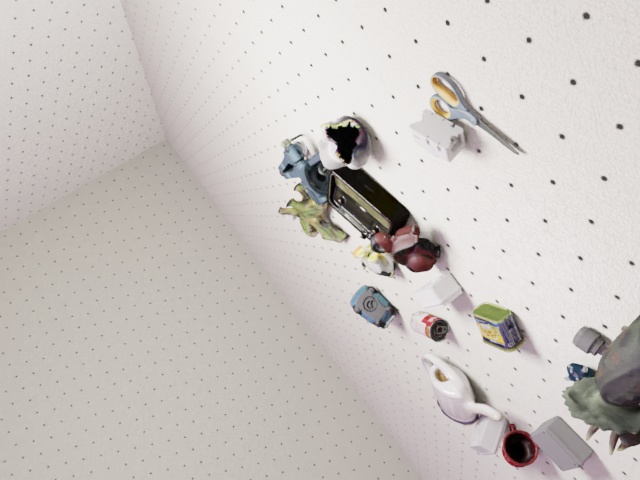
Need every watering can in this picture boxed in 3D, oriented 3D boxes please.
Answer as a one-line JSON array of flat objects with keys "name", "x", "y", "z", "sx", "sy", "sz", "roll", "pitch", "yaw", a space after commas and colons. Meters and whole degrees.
[{"name": "watering can", "x": 0.428, "y": 0.479, "z": 1.557, "sx": 0.105, "sy": 0.220, "sz": 0.352, "roll": -32, "pitch": 33, "yaw": -12}]

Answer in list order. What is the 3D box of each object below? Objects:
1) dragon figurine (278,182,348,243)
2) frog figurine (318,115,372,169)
[{"name": "dragon figurine", "x": 0.005, "y": -0.087, "z": 1.729, "sx": 0.241, "sy": 0.124, "sz": 0.407, "roll": 41, "pitch": -21, "yaw": -14}, {"name": "frog figurine", "x": 0.059, "y": -0.226, "z": 1.254, "sx": 0.138, "sy": 0.123, "sz": 0.158, "roll": 38, "pitch": -7, "yaw": 6}]
